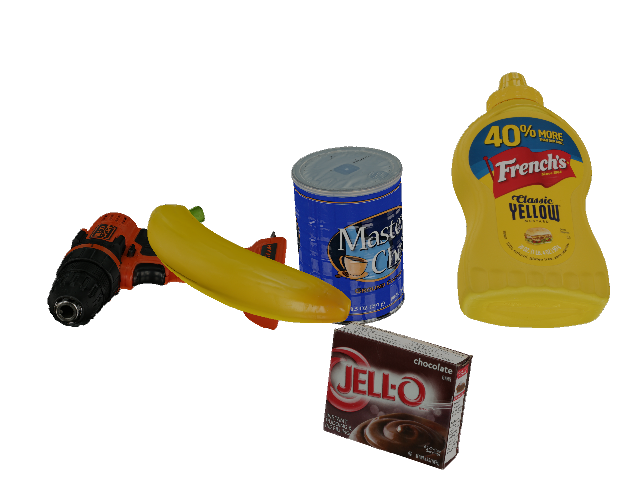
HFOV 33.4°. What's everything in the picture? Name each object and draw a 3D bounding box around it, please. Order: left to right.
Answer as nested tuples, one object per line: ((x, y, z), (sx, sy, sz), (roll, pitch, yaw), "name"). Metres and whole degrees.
((-0.125, 0.030, 0.907), (0.187, 0.057, 0.184), (8, 22, -1), "power drill")
((-0.062, 0.010, 0.690), (0.069, 0.037, 0.198), (-16, 30, -30), "banana")
((0.028, -0.006, 1.015), (0.103, 0.140, 0.103), (-3, 27, 1), "coffee can")
((0.061, 0.123, 0.864), (0.114, 0.090, 0.039), (13, 17, 25), "pudding box")
((0.140, -0.036, 0.739), (0.096, 0.191, 0.058), (1, -30, -1), "mustard bottle")
